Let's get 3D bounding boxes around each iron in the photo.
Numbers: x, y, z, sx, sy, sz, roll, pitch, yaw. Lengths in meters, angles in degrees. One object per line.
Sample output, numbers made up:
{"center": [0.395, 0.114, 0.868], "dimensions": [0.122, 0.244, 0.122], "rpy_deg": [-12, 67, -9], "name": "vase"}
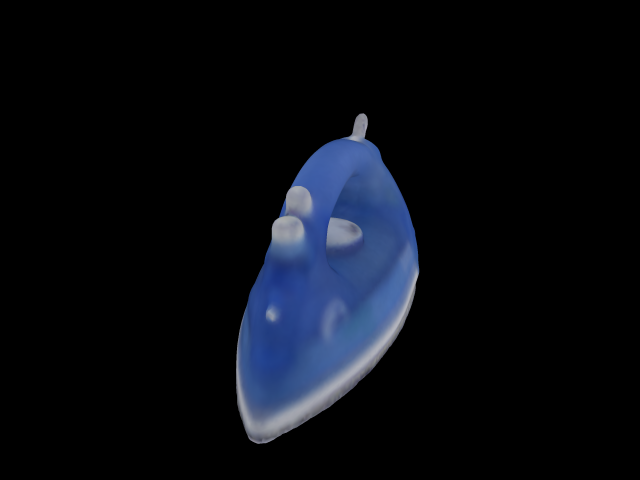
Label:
{"center": [0.004, 0.001, 0.400], "dimensions": [0.118, 0.141, 0.259], "rpy_deg": [6, 23, 15], "name": "iron"}
